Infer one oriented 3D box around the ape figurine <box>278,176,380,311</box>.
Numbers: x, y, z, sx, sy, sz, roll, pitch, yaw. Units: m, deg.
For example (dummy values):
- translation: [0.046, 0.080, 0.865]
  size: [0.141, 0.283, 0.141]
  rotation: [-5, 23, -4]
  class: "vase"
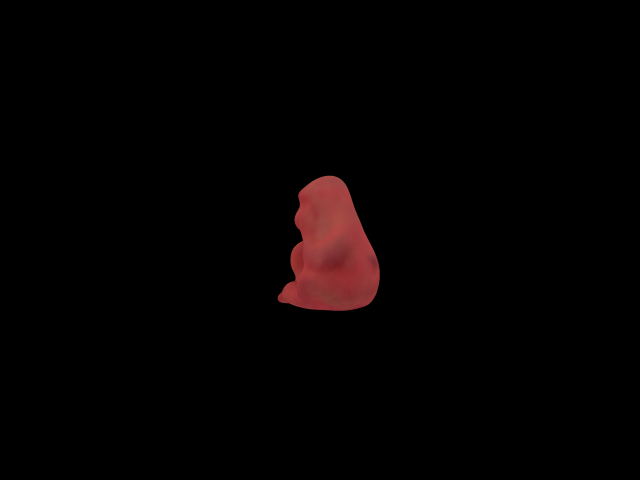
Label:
- translation: [0.004, 0.001, 0.400]
  size: [0.076, 0.092, 0.078]
  rotation: [1, 4, 11]
  class: "ape figurine"
